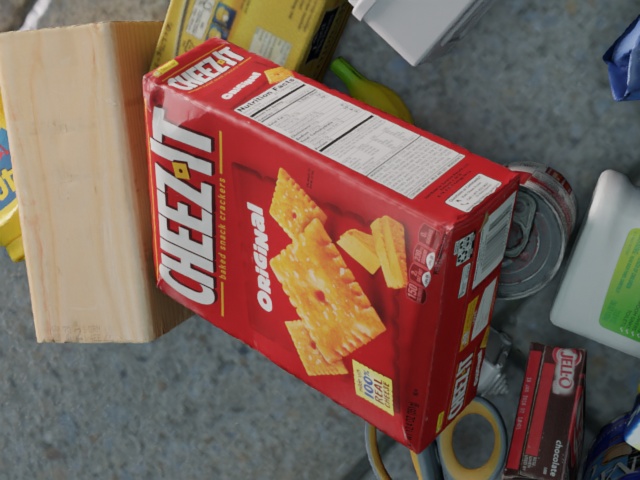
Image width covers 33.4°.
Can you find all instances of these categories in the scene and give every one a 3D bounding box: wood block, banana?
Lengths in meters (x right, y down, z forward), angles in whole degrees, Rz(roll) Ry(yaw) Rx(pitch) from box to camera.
[{"bbox_3d":[-0.147,-0.041,0.728,0.090,0.090,0.206,-2,100,18],"label":"wood block"},{"bbox_3d":[0.029,-0.018,0.707,0.070,0.037,0.198,17,106,32],"label":"banana"}]

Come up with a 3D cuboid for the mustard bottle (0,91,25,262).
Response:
[{"bbox_3d":[-0.242,-0.058,0.773,0.096,0.058,0.191,-31,91,16],"label":"mustard bottle"}]

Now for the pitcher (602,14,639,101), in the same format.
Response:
[{"bbox_3d":[0.288,-0.075,0.567,0.243,0.144,0.149,43,123,1],"label":"pitcher"}]

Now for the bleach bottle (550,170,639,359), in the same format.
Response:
[{"bbox_3d":[0.270,0.046,0.625,0.251,0.068,0.103,20,111,11],"label":"bleach bottle"}]

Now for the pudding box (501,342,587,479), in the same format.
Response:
[{"bbox_3d":[0.137,0.128,0.644,0.039,0.090,0.113,10,147,17],"label":"pudding box"}]

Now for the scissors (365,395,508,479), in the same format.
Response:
[{"bbox_3d":[0.093,0.183,0.653,0.096,0.016,0.202,-26,84,15],"label":"scissors"}]

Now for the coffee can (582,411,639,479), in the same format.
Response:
[{"bbox_3d":[0.203,0.170,0.630,0.103,0.140,0.103,4,103,17],"label":"coffee can"}]

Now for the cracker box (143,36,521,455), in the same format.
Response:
[{"bbox_3d":[-0.004,0.001,0.613,0.214,0.072,0.164,28,134,28],"label":"cracker box"}]

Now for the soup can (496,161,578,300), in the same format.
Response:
[{"bbox_3d":[0.117,-0.009,0.641,0.069,0.102,0.068,4,103,17],"label":"soup can"}]
